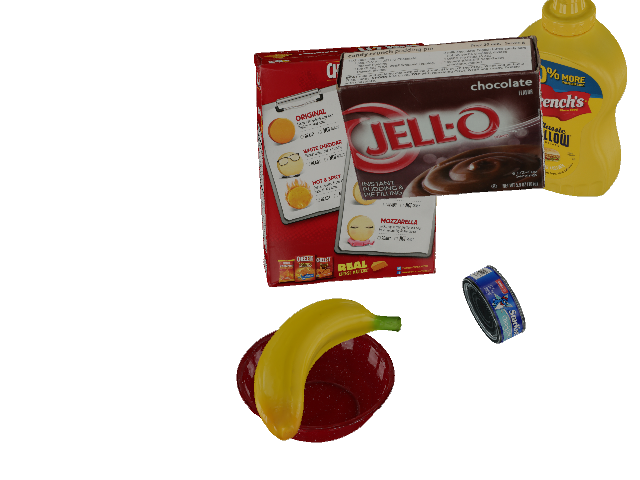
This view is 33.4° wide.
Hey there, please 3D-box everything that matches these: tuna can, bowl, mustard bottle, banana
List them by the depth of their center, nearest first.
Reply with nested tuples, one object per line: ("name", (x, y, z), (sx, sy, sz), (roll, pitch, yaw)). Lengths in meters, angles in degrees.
("banana", (-0.007, 0.084, 0.792), (0.070, 0.037, 0.197), (10, 25, 25))
("mustard bottle", (0.201, -0.126, 0.874), (0.096, 0.191, 0.058), (23, 53, 29))
("bowl", (-0.004, 0.156, 1.099), (0.162, 0.055, 0.162), (-2, 35, 1))
("tuna can", (0.197, 0.074, 1.217), (0.033, 0.086, 0.086), (-26, 4, -8))

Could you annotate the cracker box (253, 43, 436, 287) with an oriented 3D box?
("cracker box", (0.024, -0.071, 1.000), (0.164, 0.214, 0.072), (-5, 21, -8))

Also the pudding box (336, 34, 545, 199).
("pudding box", (0.071, -0.069, 0.616), (0.113, 0.039, 0.090), (-5, -41, 11))
